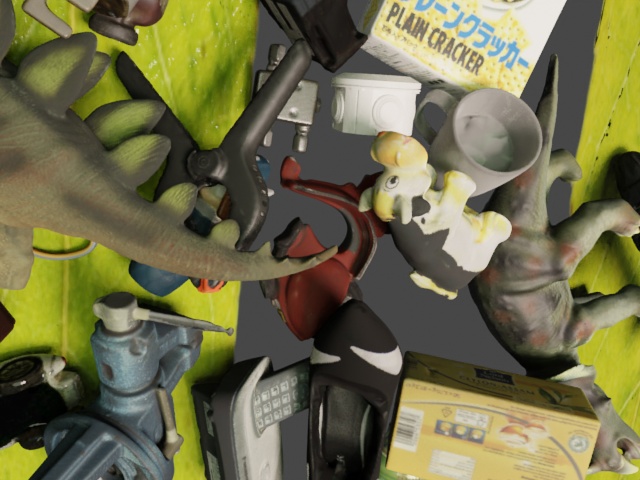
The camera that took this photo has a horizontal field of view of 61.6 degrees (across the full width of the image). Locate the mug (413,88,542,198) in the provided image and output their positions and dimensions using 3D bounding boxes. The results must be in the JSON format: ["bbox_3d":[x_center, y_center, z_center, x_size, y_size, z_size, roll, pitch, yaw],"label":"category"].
[{"bbox_3d":[0.131,-0.086,0.503,0.109,0.107,0.081,34,71,2],"label":"mug"}]

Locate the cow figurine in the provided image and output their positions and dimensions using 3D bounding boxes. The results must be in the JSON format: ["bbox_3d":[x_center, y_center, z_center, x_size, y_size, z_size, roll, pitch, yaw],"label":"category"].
[{"bbox_3d":[0.088,-0.018,0.467,0.167,0.068,0.098,35,86,-34],"label":"cow figurine"}]

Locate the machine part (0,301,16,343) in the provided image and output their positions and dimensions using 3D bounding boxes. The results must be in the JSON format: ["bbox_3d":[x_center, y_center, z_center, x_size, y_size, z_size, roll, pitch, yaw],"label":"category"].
[{"bbox_3d":[-0.319,0.091,0.389,0.179,0.179,0.056,-28,106,-8],"label":"machine part"}]

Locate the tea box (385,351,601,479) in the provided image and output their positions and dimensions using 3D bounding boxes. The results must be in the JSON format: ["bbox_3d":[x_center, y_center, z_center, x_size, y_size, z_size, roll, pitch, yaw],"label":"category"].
[{"bbox_3d":[0.153,0.174,0.499,0.170,0.068,0.098,12,104,7],"label":"tea box"}]

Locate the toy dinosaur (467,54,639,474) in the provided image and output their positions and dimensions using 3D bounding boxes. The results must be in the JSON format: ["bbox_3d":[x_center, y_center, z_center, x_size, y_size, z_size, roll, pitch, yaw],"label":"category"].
[{"bbox_3d":[0.221,0.040,0.556,0.192,0.131,0.404,-27,101,-9],"label":"toy dinosaur"}]

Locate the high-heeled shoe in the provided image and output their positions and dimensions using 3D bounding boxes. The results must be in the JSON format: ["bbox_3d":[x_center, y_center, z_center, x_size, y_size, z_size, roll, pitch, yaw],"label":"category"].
[{"bbox_3d":[0.016,0.173,0.461,0.086,0.145,0.248,8,135,18],"label":"high-heeled shoe"}]

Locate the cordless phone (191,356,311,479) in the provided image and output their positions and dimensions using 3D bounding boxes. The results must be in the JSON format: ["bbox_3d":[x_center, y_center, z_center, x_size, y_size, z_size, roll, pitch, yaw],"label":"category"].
[{"bbox_3d":[-0.026,0.179,0.541,0.184,0.089,0.146,-14,106,-31],"label":"cordless phone"}]

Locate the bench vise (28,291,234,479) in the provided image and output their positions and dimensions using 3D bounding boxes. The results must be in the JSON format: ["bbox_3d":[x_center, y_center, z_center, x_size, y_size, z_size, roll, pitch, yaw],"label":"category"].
[{"bbox_3d":[-0.176,0.164,0.419,0.129,0.241,0.223,24,124,10],"label":"bench vise"}]

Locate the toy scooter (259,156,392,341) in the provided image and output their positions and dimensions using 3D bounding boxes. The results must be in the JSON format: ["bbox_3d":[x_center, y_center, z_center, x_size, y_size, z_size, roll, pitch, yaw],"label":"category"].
[{"bbox_3d":[-0.001,-0.002,0.503,0.135,0.075,0.184,32,88,-20],"label":"toy scooter"}]

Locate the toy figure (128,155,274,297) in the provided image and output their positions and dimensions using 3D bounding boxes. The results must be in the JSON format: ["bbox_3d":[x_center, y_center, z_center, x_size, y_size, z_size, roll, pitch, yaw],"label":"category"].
[{"bbox_3d":[-0.104,-0.019,0.477,0.064,0.058,0.154,41,91,1],"label":"toy figure"}]

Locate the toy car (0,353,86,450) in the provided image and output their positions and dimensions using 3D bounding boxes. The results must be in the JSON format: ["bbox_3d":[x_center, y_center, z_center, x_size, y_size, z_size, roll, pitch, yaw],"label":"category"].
[{"bbox_3d":[-0.310,0.155,0.463,0.202,0.056,0.073,-16,111,-15],"label":"toy car"}]

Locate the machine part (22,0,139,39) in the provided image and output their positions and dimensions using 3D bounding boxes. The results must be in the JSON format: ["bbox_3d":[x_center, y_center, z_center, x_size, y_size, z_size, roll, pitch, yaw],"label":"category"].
[{"bbox_3d":[-0.119,-0.240,0.361,0.079,0.079,0.243,34,77,-19],"label":"machine part"}]

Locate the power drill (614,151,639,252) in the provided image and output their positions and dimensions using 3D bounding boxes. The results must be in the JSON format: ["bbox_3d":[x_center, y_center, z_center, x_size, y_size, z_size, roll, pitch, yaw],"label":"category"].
[{"bbox_3d":[0.388,0.037,0.580,0.086,0.232,0.207,-16,131,16],"label":"power drill"}]

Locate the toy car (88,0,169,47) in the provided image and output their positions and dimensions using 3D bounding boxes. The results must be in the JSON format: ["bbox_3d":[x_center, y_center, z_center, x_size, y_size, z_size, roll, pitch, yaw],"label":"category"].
[{"bbox_3d":[-0.215,-0.228,0.410,0.202,0.053,0.089,22,98,-20],"label":"toy car"}]

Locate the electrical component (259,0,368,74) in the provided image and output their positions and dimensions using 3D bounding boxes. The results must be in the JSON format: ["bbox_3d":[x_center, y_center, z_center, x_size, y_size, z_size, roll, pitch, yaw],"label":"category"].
[{"bbox_3d":[-0.016,-0.201,0.435,0.048,0.075,0.119,-45,139,-4],"label":"electrical component"}]

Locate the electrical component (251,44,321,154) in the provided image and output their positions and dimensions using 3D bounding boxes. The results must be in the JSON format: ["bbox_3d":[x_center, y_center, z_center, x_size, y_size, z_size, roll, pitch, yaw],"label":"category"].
[{"bbox_3d":[-0.030,-0.129,0.495,0.063,0.021,0.094,6,99,-17],"label":"electrical component"}]

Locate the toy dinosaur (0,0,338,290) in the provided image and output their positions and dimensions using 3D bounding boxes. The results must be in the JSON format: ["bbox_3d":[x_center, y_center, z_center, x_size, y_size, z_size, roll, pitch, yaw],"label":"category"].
[{"bbox_3d":[-0.221,-0.065,0.384,0.471,0.105,0.198,32,88,-2],"label":"toy dinosaur"}]
